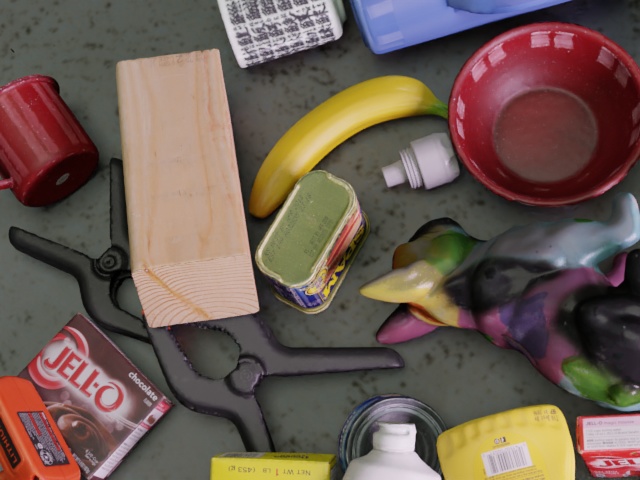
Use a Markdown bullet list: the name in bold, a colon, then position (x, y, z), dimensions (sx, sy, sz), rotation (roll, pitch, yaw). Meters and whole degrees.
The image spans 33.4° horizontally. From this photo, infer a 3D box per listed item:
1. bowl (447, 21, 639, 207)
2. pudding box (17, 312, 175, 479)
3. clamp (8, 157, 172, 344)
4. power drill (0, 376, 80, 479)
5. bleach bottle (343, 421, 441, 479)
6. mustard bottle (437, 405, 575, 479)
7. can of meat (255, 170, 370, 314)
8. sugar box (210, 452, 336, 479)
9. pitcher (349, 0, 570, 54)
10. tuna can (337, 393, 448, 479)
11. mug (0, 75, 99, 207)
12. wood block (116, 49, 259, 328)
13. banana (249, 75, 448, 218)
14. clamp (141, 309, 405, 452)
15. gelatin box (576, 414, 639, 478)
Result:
- **bowl**: position (0.187, -0.096, 0.880), dimensions (0.162, 0.055, 0.162), rotation (-3, 74, 9)
- **pudding box**: position (-0.191, 0.130, 0.885), dimensions (0.113, 0.039, 0.090), rotation (40, 84, 17)
- **clamp**: position (-0.189, 0.024, 0.915), dimensions (0.120, 0.039, 0.171), rotation (-29, 72, 2)
- **power drill**: position (-0.296, 0.192, 0.857), dimensions (0.188, 0.057, 0.184), rotation (-40, 73, 14)
- **bleach bottle**: position (0.057, 0.258, 0.766), dimensions (0.102, 0.068, 0.251), rotation (3, 85, 0)
- **mustard bottle**: position (0.149, 0.218, 0.746), dimensions (0.096, 0.058, 0.191), rotation (-16, 61, 7)
- **can of meat**: position (-0.006, 0.001, 0.869), dimensions (0.057, 0.084, 0.102), rotation (27, 80, 15)
- **sugar box**: position (-0.036, 0.250, 0.802), dimensions (0.093, 0.048, 0.176), rotation (0, 86, 9)
- **pitcher**: position (0.141, -0.238, 0.888), dimensions (0.243, 0.149, 0.145), rotation (-18, 84, 7)
- **tuna can**: position (0.058, 0.162, 0.823), dimensions (0.086, 0.034, 0.086), rotation (1, 85, -8)
- **mug**: position (-0.255, -0.079, 0.924), dimensions (0.117, 0.093, 0.081), rotation (-27, 73, -38)
- **wood block**: position (-0.109, -0.045, 0.865), dimensions (0.090, 0.091, 0.206), rotation (-8, 58, -4)
- **banana**: position (0.017, -0.090, 0.913), dimensions (0.198, 0.037, 0.070), rotation (-28, 59, 3)
- **clamp**: position (-0.048, 0.105, 0.860), dimensions (0.210, 0.036, 0.164), rotation (40, 81, 7)
- **gelatin box**: position (0.237, 0.151, 0.781), dimensions (0.089, 0.073, 0.030), rotation (-7, 62, 19)
